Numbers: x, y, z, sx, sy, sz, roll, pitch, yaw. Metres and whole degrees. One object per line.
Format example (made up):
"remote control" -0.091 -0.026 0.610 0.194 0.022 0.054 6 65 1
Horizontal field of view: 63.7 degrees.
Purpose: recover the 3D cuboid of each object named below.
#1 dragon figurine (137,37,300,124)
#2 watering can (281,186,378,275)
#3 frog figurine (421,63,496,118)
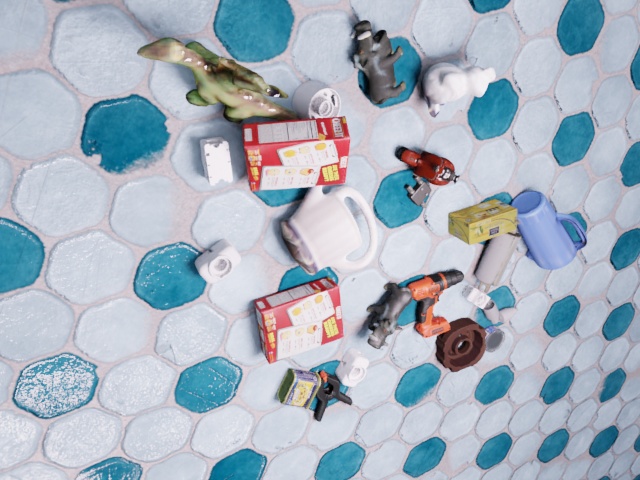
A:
"dragon figurine" -0.143 -0.282 0.986 0.408 0.245 0.121 18 98 -29
"watering can" 0.004 -0.062 1.233 0.225 0.105 0.344 -32 107 -10
"frog figurine" 0.325 -0.378 1.219 0.139 0.157 0.122 -30 93 -50
